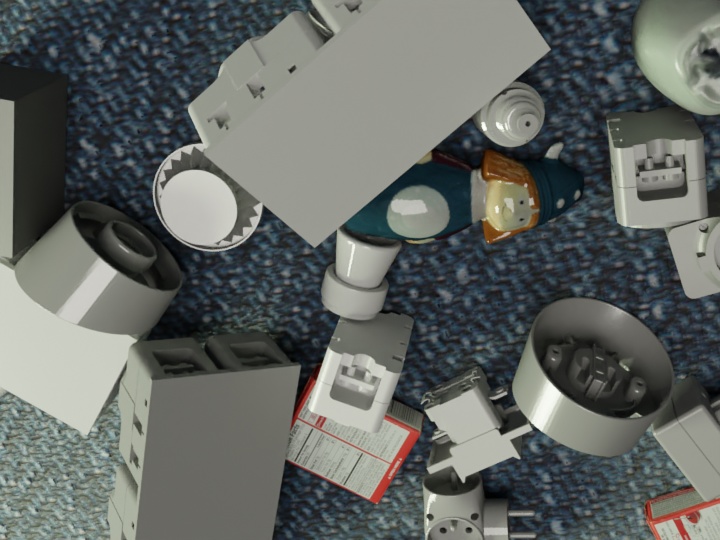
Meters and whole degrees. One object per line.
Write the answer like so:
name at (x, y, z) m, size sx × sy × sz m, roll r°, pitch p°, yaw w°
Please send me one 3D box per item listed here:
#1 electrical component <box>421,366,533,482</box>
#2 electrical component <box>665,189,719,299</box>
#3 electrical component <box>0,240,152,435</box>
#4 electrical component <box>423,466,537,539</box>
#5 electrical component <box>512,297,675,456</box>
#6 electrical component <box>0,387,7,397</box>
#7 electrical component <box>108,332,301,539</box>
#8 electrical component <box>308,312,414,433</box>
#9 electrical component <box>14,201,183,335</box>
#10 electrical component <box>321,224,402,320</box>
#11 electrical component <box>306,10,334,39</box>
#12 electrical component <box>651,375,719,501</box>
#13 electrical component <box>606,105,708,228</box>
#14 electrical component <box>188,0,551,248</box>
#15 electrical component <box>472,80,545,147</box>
electrical component at (0.079, 0.106, 0.759) m, size 0.081 × 0.042 × 0.063 m, roll -28°, pitch 101°, yaw 18°
electrical component at (0.241, -0.022, 0.673) m, size 0.089 × 0.055 × 0.050 m, roll -17°, pitch 108°, yaw 15°
electrical component at (-0.232, 0.035, 0.770) m, size 0.150 × 0.061 × 0.089 m, roll 30°, pitch 112°, yaw -3°
electrical component at (0.089, 0.186, 0.787) m, size 0.079 × 0.044 × 0.077 m, roll -3°, pitch 111°, yaw 11°
electrical component at (0.151, 0.071, 0.705) m, size 0.099 × 0.099 × 0.064 m, roll 21°, pitch 120°, yaw 1°
electrical component at (-0.290, 0.085, 0.811) m, size 0.078 × 0.040 × 0.040 m, roll -36°, pitch 102°, yaw 21°
electrical component at (-0.115, 0.139, 0.765) m, size 0.105 × 0.060 × 0.186 m, roll -3°, pitch 116°, yaw -29°
electrical component at (0.001, 0.066, 0.729) m, size 0.050 × 0.089 × 0.055 m, roll 19°, pitch 113°, yaw 1°
electrical component at (-0.173, 0.001, 0.729) m, size 0.099 × 0.099 × 0.064 m, roll 40°, pitch 106°, yaw -7°
electrical component at (0.000, 0.000, 0.727) m, size 0.045 × 0.045 × 0.055 m, roll 17°, pitch 113°, yaw 2°
electrical component at (-0.024, -0.144, 0.676) m, size 0.043 × 0.043 × 0.062 m, roll 32°, pitch 112°, yaw -4°
electrical component at (0.246, 0.104, 0.727) m, size 0.077 × 0.047 × 0.065 m, roll -35°, pitch 102°, yaw 20°
electrical component at (0.178, -0.061, 0.650) m, size 0.050 × 0.089 × 0.055 m, roll -6°, pitch 110°, yaw 12°
electrical component at (0.003, -0.115, 0.636) m, size 0.186 × 0.060 × 0.105 m, roll -40°, pitch 135°, yaw 10°
electrical component at (0.094, -0.095, 0.660) m, size 0.040 × 0.078 × 0.040 m, roll -1°, pitch 106°, yaw -5°
